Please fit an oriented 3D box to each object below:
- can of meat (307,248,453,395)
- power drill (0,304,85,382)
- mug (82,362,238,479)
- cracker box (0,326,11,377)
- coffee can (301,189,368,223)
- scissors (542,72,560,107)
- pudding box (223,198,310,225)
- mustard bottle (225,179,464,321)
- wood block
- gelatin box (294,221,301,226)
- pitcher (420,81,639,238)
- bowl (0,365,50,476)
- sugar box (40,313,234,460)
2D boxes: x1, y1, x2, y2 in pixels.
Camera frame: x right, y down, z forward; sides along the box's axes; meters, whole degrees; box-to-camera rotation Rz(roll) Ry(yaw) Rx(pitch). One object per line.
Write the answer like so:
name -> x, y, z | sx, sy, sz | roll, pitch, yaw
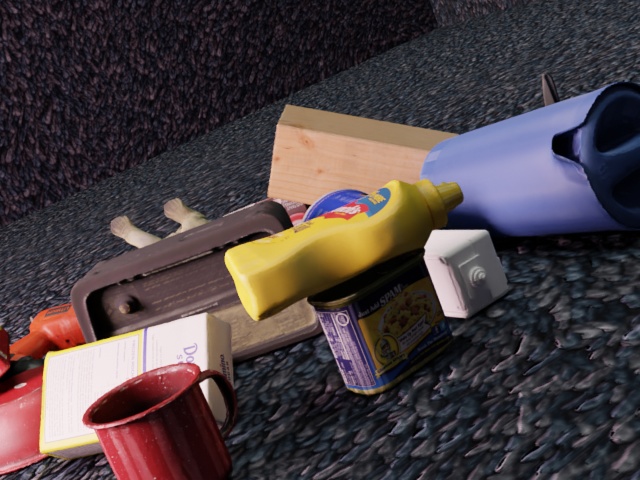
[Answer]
can of meat -> 0.051, 0.064, 0.851 | 0.101, 0.084, 0.058 | -29, 15, -30
power drill -> -0.330, 0.135, 1.230 | 0.185, 0.057, 0.187 | -13, 15, 33
mug -> -0.108, 0.142, 0.790 | 0.093, 0.081, 0.117 | -7, 20, 47
cracker box -> -0.412, 0.164, 1.070 | 0.213, 0.072, 0.164 | -46, 17, -7
coffee can -> 0.046, 0.006, 1.054 | 0.102, 0.103, 0.140 | -24, 13, -12
scissors -> 0.263, -0.106, 1.084 | 0.096, 0.016, 0.202 | 4, -27, 6
pudding box -> -0.056, -0.004, 1.286 | 0.114, 0.090, 0.039 | -19, 12, 14
mustard bottle -> 0.024, -0.001, 0.832 | 0.191, 0.058, 0.096 | -23, 9, -8
wood block -> 0.051, -0.086, 1.229 | 0.206, 0.090, 0.090 | 10, 24, 2
gelatin box -> -0.008, 0.001, 1.175 | 0.073, 0.030, 0.089 | -35, 19, -22
pitcher -> 0.220, -0.062, 1.038 | 0.144, 0.149, 0.243 | -47, 21, -29
bowl -> -0.283, 0.166, 1.038 | 0.162, 0.055, 0.162 | -20, 13, 5
sugar box -> -0.157, 0.127, 0.911 | 0.176, 0.093, 0.048 | -13, -25, 23
